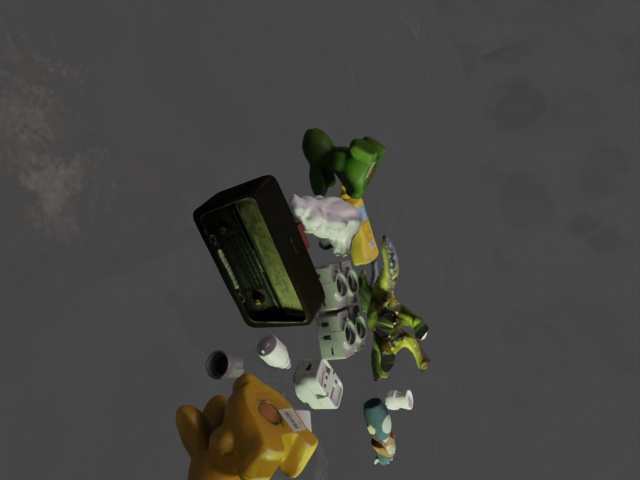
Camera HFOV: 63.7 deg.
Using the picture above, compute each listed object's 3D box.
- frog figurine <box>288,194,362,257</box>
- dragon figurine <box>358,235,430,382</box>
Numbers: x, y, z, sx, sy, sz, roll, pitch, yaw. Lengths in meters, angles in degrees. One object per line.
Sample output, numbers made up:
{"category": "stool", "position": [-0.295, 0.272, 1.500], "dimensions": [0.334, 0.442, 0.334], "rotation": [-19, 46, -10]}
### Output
{"category": "frog figurine", "position": [0.003, -0.052, 1.031], "dimensions": [0.157, 0.122, 0.140], "rotation": [47, 7, -31]}
{"category": "dragon figurine", "position": [0.127, 0.147, 1.129], "dimensions": [0.245, 0.123, 0.404], "rotation": [-142, -139, -64]}
